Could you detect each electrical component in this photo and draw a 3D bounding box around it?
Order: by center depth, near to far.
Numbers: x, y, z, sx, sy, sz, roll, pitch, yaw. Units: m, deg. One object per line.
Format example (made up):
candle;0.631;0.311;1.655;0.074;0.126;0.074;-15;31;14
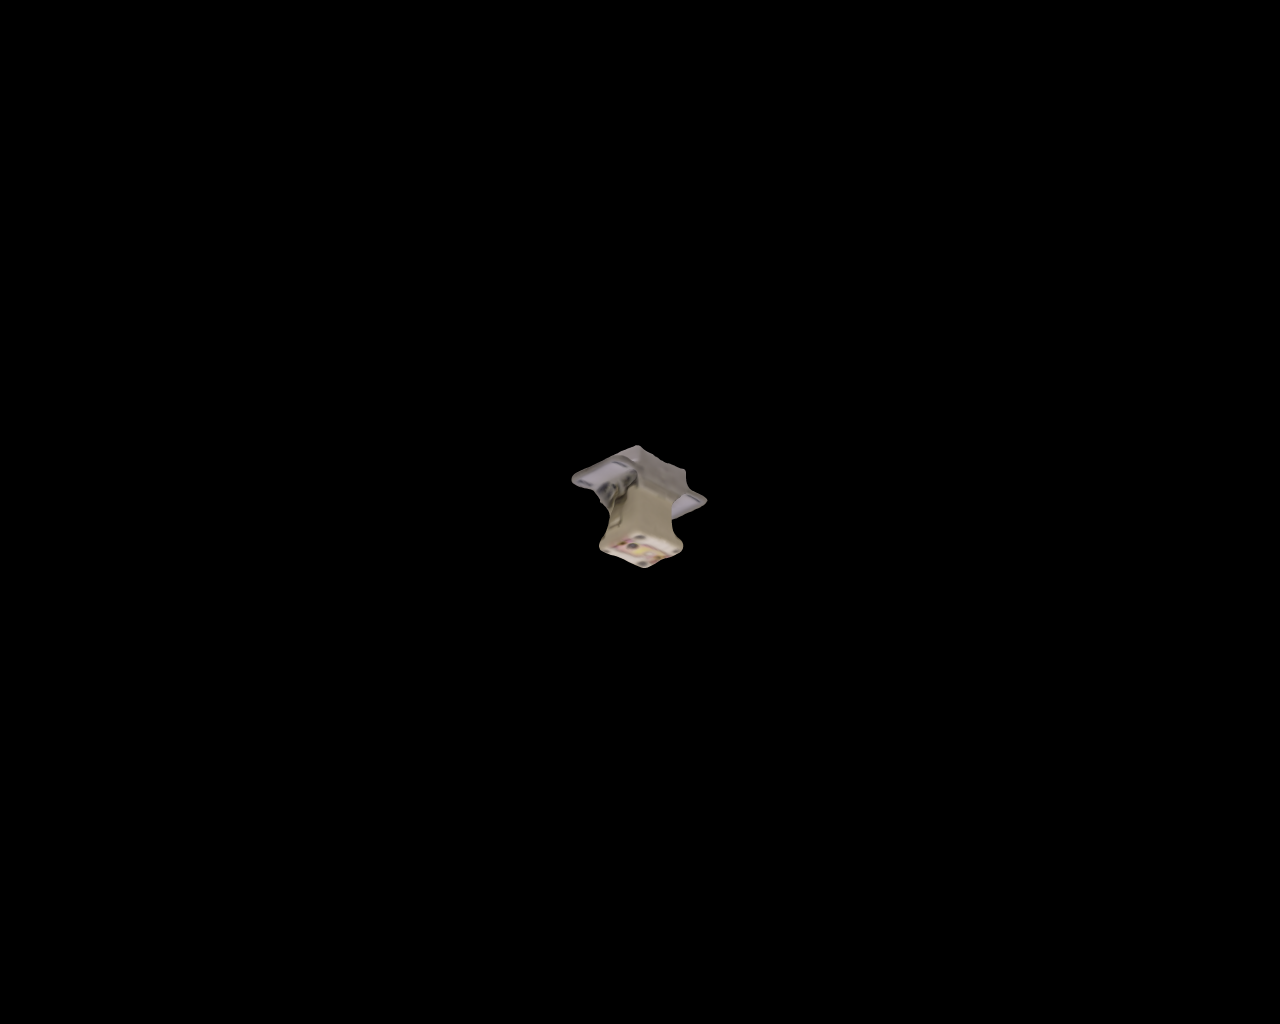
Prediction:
electrical component;0.001;-0.003;0.650;0.081;0.064;0.042;25;-37;-38
